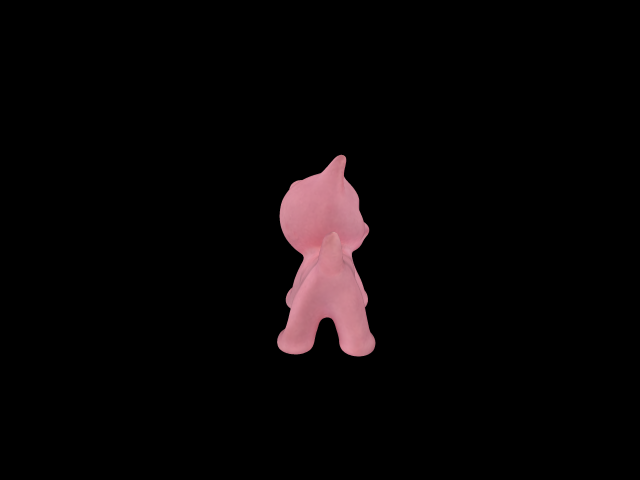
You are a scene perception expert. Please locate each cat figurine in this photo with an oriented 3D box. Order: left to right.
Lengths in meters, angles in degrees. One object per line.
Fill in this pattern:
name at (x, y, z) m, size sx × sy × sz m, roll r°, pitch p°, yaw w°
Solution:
cat figurine at (0.004, 0.001, 0.400) m, size 0.067 × 0.118 × 0.127 m, roll -1°, pitch 19°, yaw -2°
